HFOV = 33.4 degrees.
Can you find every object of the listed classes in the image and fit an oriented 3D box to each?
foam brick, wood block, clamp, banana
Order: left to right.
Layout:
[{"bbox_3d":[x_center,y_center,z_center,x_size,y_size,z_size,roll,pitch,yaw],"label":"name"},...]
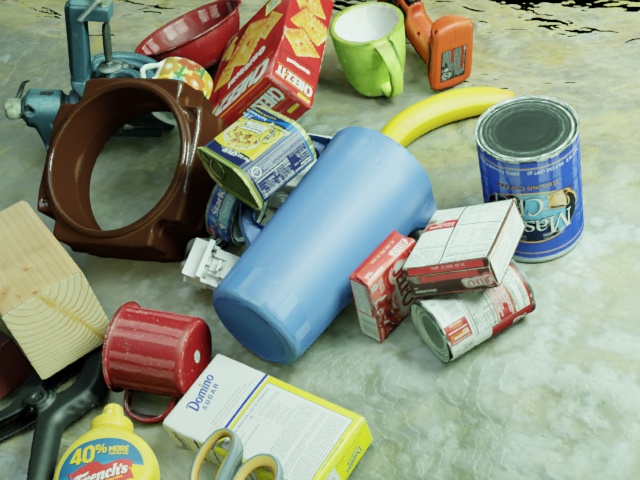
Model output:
[{"bbox_3d":[-0.349,0.125,1.122,0.078,0.051,0.053,21,54,44],"label":"foam brick"},{"bbox_3d":[-0.308,0.047,1.144,0.090,0.091,0.206,-32,35,-16],"label":"wood block"},{"bbox_3d":[-0.287,0.172,1.074,0.165,0.036,0.209,4,43,29],"label":"clamp"},{"bbox_3d":[0.137,-0.140,1.270,0.197,0.037,0.070,-31,62,-14],"label":"banana"}]

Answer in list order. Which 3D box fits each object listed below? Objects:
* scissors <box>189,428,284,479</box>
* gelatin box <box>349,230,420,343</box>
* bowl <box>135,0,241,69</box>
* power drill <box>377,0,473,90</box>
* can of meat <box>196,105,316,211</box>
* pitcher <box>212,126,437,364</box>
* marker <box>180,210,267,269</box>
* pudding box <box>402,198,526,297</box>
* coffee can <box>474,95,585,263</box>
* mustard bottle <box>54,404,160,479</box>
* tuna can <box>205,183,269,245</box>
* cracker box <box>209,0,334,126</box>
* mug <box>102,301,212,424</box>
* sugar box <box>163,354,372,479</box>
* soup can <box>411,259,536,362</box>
[{"bbox_3d":[-0.089,0.258,0.909,0.096,0.016,0.201,0,60,23],"label":"scissors"},{"bbox_3d":[0.068,0.047,1.057,0.030,0.089,0.073,27,58,34],"label":"gelatin box"},{"bbox_3d":[-0.170,-0.269,1.457,0.162,0.055,0.162,-21,25,11],"label":"bowl"},{"bbox_3d":[0.125,-0.293,1.334,0.057,0.184,0.188,-21,52,-10],"label":"power drill"},{"bbox_3d":[-0.064,-0.088,1.096,0.084,0.057,0.102,-41,40,-15],"label":"can of meat"},{"bbox_3d":[-0.007,0.001,1.099,0.149,0.145,0.242,3,45,51],"label":"pitcher"},{"bbox_3d":[-0.107,-0.002,1.210,0.121,0.020,0.020,-40,48,-23],"label":"marker"},{"bbox_3d":[0.139,0.007,1.024,0.090,0.039,0.113,-8,30,30],"label":"pudding box"},{"bbox_3d":[0.215,-0.061,1.086,0.103,0.140,0.103,-9,43,8],"label":"coffee can"},{"bbox_3d":[-0.195,0.230,0.971,0.096,0.058,0.191,-9,43,4],"label":"mustard bottle"},{"bbox_3d":[-0.089,-0.038,1.169,0.034,0.086,0.086,23,55,19],"label":"tuna can"},{"bbox_3d":[-0.070,-0.203,1.309,0.164,0.072,0.213,-37,29,38],"label":"cracker box"},{"bbox_3d":[-0.161,0.124,1.058,0.082,0.093,0.117,7,79,17],"label":"mug"},{"bbox_3d":[-0.050,0.178,0.991,0.176,0.048,0.093,18,56,35],"label":"sugar box"},{"bbox_3d":[0.147,0.065,1.030,0.102,0.068,0.069,-29,45,-13],"label":"soup can"}]
